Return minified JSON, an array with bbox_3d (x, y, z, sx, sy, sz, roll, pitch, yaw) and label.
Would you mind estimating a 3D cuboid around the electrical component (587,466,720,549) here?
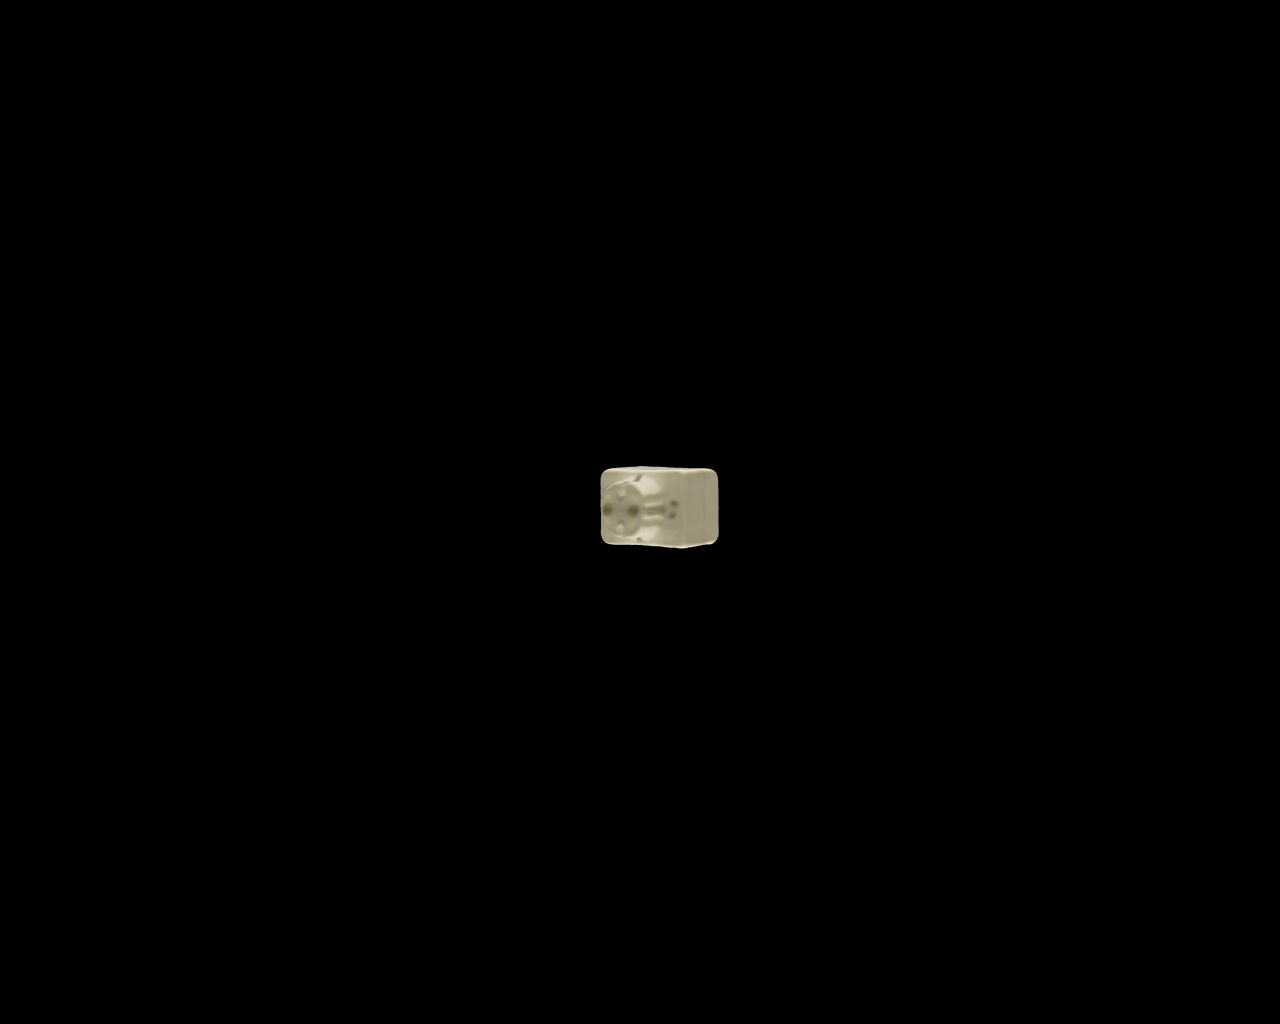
[{"bbox_3d":[0.001,-0.003,0.650,0.066,0.047,0.077,3,5,37],"label":"electrical component"}]
